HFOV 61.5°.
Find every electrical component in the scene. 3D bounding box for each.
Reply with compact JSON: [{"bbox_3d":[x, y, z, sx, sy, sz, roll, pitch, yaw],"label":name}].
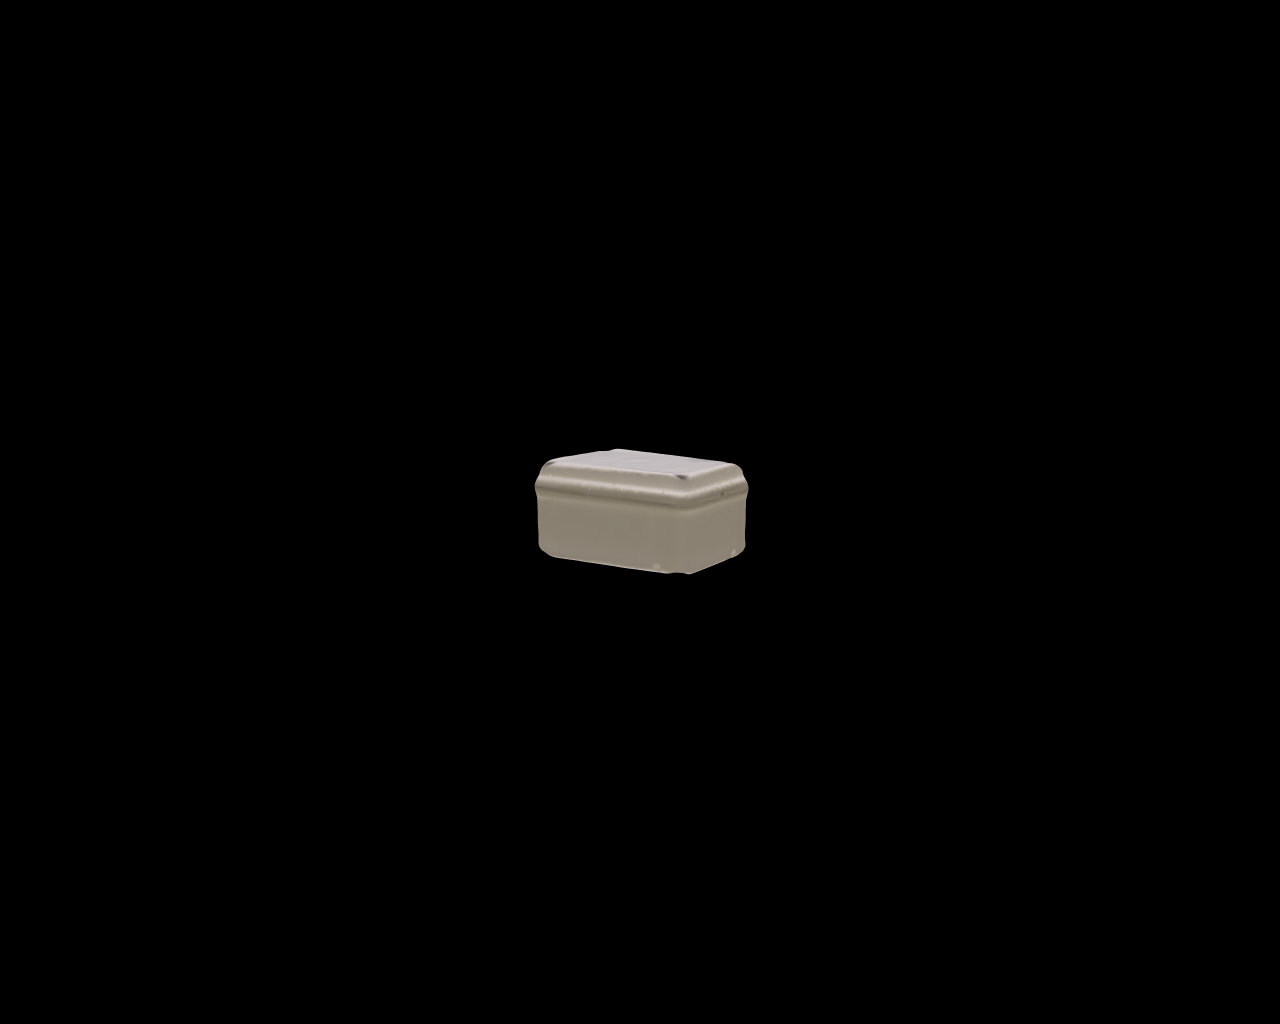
[{"bbox_3d":[0.001,-0.003,0.650,0.113,0.057,0.078,8,14,35],"label":"electrical component"}]
